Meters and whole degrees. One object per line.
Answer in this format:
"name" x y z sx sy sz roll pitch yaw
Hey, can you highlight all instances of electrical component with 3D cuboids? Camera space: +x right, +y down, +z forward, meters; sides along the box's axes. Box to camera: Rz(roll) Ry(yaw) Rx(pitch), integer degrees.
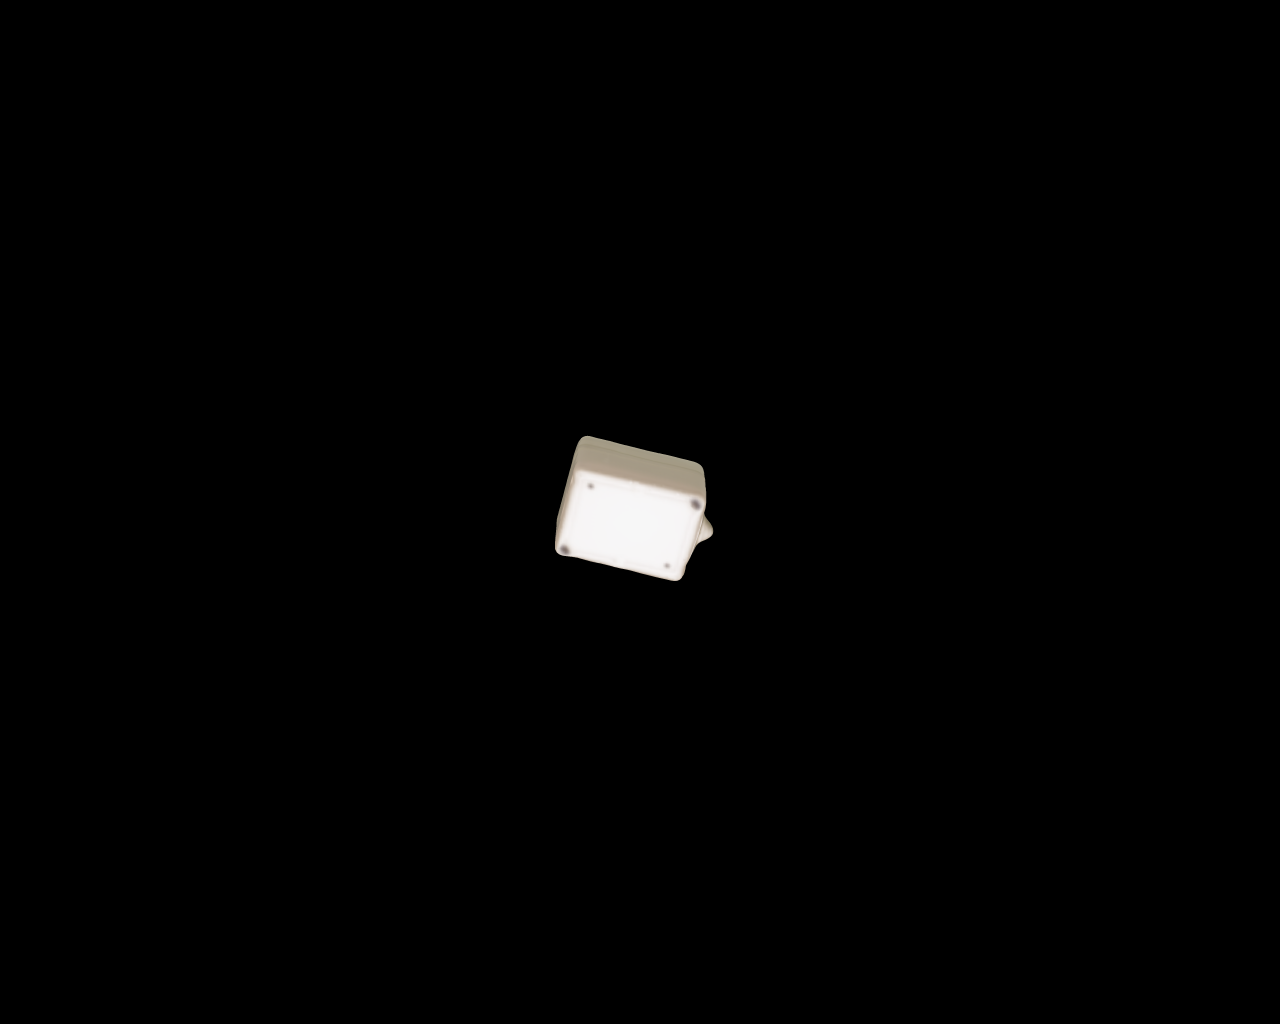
"electrical component" 0.001 -0.003 0.650 0.096 0.061 0.061 14 26 -7
